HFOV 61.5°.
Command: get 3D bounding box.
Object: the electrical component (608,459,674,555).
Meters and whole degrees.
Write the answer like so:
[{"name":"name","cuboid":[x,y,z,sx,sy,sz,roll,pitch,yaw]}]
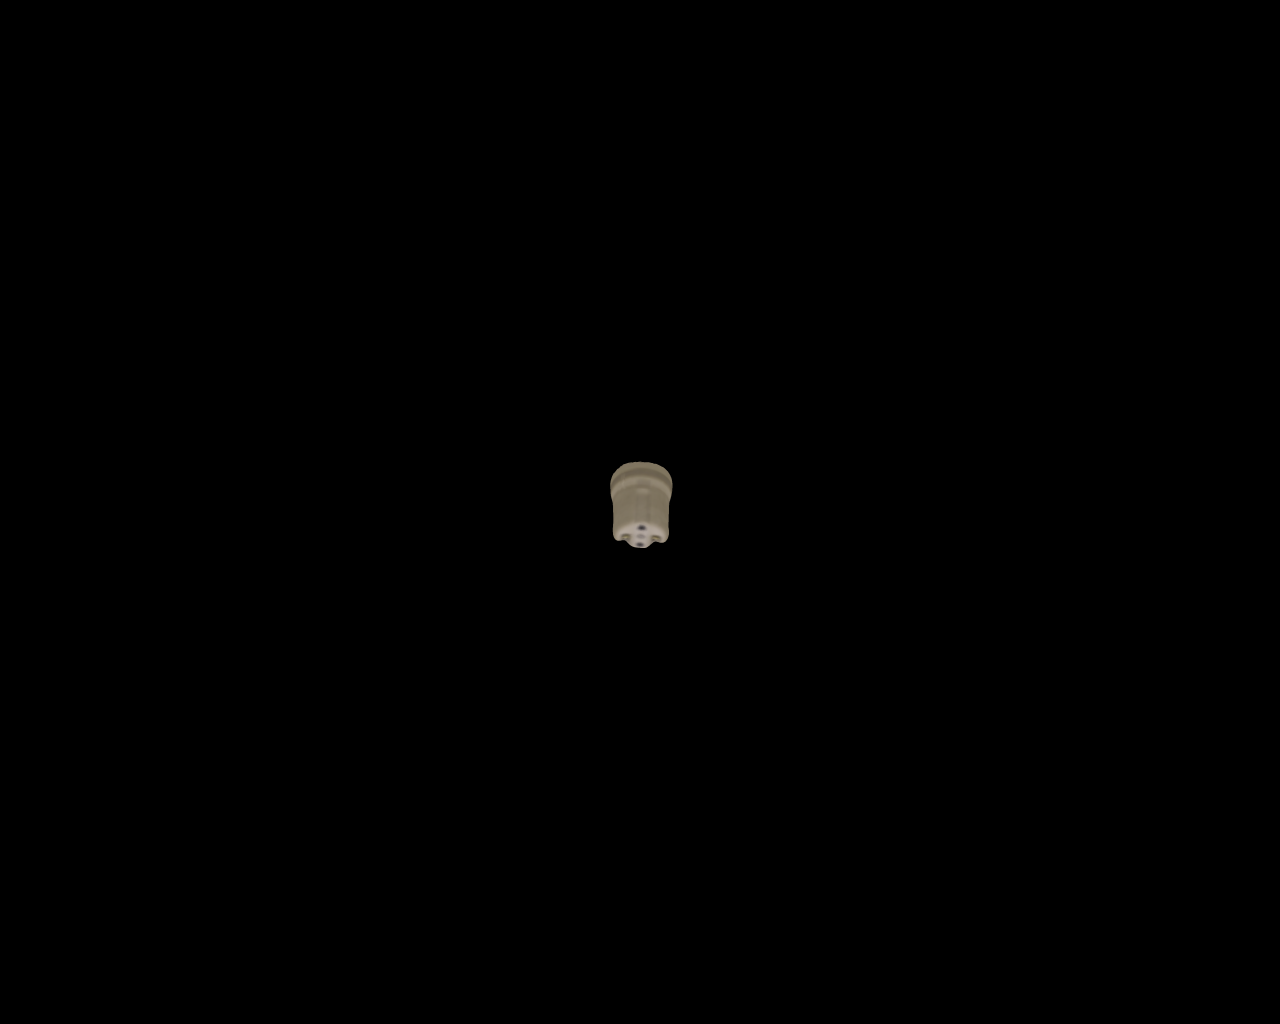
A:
[{"name":"electrical component","cuboid":[0.001,-0.003,0.650,0.040,0.046,0.040,0,-39,0]}]
